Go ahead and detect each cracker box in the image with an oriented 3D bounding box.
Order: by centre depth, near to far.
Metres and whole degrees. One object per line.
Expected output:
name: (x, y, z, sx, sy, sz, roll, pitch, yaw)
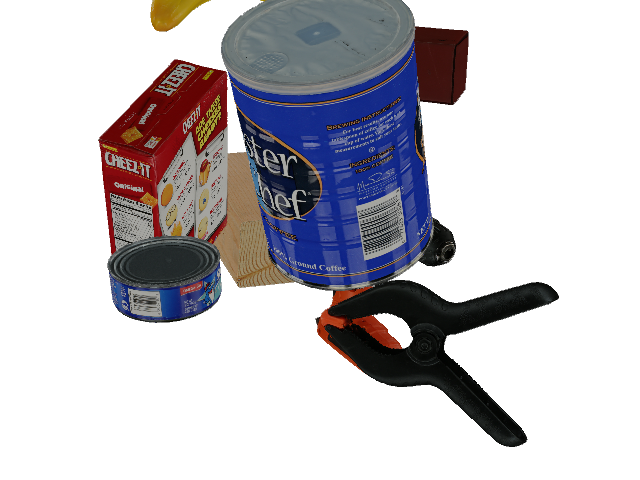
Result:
cracker box: (-0.161, -0.058, 1.132, 0.072, 0.214, 0.164, 16, 43, 14)

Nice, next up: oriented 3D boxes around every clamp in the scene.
clamp: (0.084, 0.085, 0.781, 0.172, 0.120, 0.039, 4, 0, 20)

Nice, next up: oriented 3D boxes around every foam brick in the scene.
foam brick: (0.080, -0.148, 0.890, 0.078, 0.051, 0.053, 9, 26, 18)

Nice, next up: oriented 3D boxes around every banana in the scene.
banana: (-0.097, -0.236, 1.006, 0.197, 0.070, 0.037, -22, -28, -46)

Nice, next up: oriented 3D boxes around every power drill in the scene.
power drill: (0.060, 0.037, 1.076, 0.057, 0.188, 0.185, -8, 28, -32)

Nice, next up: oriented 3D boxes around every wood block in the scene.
wood block: (-0.091, -0.031, 1.340, 0.090, 0.090, 0.206, -5, 28, -22)

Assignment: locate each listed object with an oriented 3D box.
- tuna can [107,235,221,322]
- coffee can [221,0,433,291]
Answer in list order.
tuna can: (-0.119, 0.029, 0.820, 0.086, 0.034, 0.086, -2, 25, 1)
coffee can: (0.008, -0.057, 0.601, 0.103, 0.140, 0.103, -7, 40, 5)
